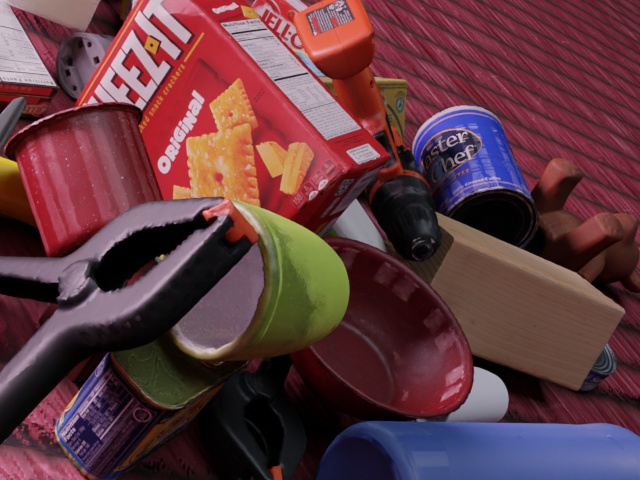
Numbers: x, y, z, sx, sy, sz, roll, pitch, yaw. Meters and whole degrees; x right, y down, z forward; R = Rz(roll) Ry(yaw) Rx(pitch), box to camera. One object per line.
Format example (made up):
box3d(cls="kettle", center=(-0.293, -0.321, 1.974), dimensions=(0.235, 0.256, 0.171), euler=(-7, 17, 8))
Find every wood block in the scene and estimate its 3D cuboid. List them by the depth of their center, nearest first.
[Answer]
box3d(cls="wood block", center=(0.156, 0.053, 0.954), dimensions=(0.205, 0.091, 0.090), euler=(21, 14, -29))

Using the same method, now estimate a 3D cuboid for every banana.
box3d(cls="banana", center=(-0.225, -0.027, 0.715), dimensions=(0.197, 0.037, 0.069), euler=(7, 67, -40))

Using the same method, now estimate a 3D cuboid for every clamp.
box3d(cls="clamp", center=(-0.130, 0.041, 0.587), dimensions=(0.036, 0.210, 0.164), euler=(51, 27, -39))
box3d(cls="clamp", center=(-0.044, 0.106, 0.736), dimensions=(0.120, 0.039, 0.171), euler=(7, 46, -36))

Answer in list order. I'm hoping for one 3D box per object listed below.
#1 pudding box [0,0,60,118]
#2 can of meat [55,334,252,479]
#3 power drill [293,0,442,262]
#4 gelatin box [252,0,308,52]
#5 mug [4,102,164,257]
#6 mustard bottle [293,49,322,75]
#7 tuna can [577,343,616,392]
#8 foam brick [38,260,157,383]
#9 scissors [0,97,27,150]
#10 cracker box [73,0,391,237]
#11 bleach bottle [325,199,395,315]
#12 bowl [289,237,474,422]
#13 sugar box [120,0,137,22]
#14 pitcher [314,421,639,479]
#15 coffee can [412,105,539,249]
box3d(cls="pudding box", center=(-0.265, -0.145, 0.819), dimensions=(0.089, 0.039, 0.113), euler=(0, 51, -50))
box3d(cls="can of meat", center=(-0.101, 0.091, 0.644), dimensions=(0.057, 0.084, 0.101), euler=(46, 31, 10))
box3d(cls="power drill", center=(0.041, -0.092, 0.863), dimensions=(0.184, 0.057, 0.187), euler=(-109, 177, -56))
box3d(cls="gelatin box", center=(-0.038, -0.218, 1.129), dimensions=(0.089, 0.073, 0.030), euler=(39, 30, -2))
box3d(cls="mug", center=(-0.146, -0.031, 0.704), dimensions=(0.117, 0.093, 0.081), euler=(66, 4, -81))
box3d(cls="mustard bottle", center=(-0.033, -0.152, 1.063), dimensions=(0.096, 0.058, 0.191), euler=(50, 32, 20))
box3d(cls="tuna can", center=(0.251, 0.109, 1.061), dimensions=(0.086, 0.034, 0.086), euler=(28, 32, -20))
box3d(cls="foam brick", center=(-0.133, 0.044, 0.677), dimensions=(0.051, 0.078, 0.053), euler=(-7, 54, -50))
box3d(cls="scissors", center=(-0.247, -0.032, 0.658), dimensions=(0.096, 0.016, 0.201), euler=(24, 50, -26))
box3d(cls="cracker box", center=(-0.077, -0.077, 0.812), dimensions=(0.214, 0.164, 0.072), euler=(48, 32, 11))
box3d(cls="bleach bottle", center=(-0.006, 0.001, 0.875), dimensions=(0.251, 0.103, 0.067), euler=(55, 34, 8))
box3d(cls="bowl", center=(0.030, 0.075, 0.769), dimensions=(0.162, 0.055, 0.162), euler=(25, 36, -20))
box3d(cls="sugar box", center=(-0.126, -0.199, 0.951), dimensions=(0.093, 0.048, 0.176), euler=(4, 15, -15))
box3d(cls="pitcher", center=(0.112, 0.182, 0.736), dimensions=(0.242, 0.149, 0.145), euler=(12, 58, -35))
box3d(cls="coffee can", center=(0.159, -0.058, 1.111), dimensions=(0.102, 0.103, 0.140), euler=(23, 35, -27))
